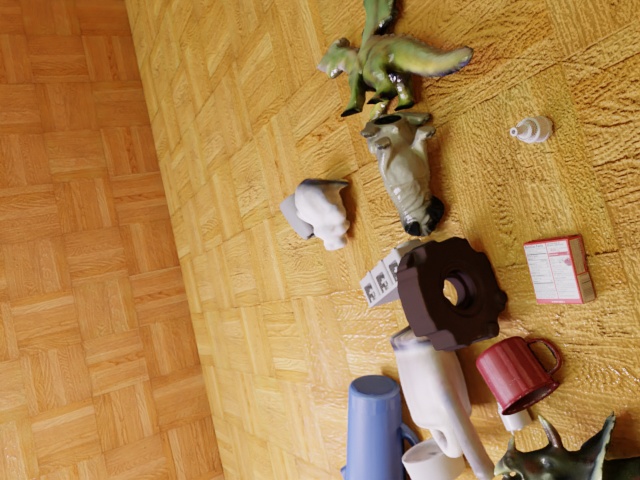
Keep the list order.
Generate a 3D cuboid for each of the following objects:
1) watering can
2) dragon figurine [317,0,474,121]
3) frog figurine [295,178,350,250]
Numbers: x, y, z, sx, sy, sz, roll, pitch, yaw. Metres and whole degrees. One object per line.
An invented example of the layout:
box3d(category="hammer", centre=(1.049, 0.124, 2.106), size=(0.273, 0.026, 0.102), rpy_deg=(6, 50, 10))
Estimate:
box3d(category="watering can", centre=(0.197, 0.245, 0.845), size=(0.344, 0.104, 0.226), rpy_deg=(99, 156, -80))
box3d(category="dragon figurine", centre=(0.111, -0.342, 0.882), size=(0.408, 0.122, 0.244), rpy_deg=(-9, 83, 60))
box3d(category="frog figurine", centre=(0.003, -0.058, 1.145), size=(0.137, 0.123, 0.159), rpy_deg=(4, 92, 41))
